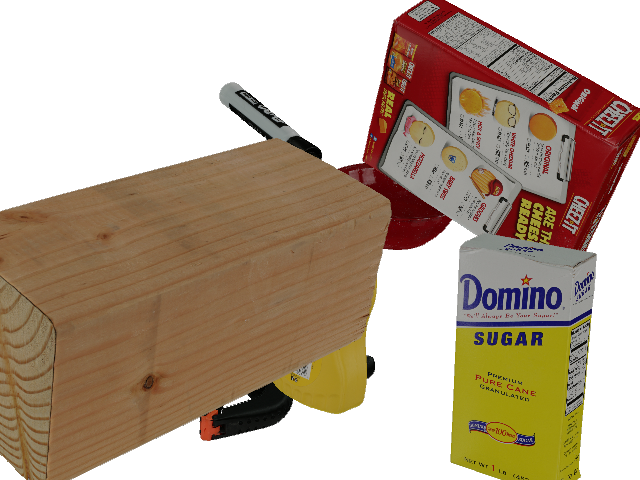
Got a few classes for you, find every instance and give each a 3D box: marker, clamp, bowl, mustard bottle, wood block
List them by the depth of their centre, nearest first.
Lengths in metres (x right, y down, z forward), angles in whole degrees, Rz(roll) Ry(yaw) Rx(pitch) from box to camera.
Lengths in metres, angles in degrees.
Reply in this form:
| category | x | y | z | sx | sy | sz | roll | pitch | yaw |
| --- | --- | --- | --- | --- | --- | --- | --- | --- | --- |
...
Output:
| category | x | y | z | sx | sy | sz | roll | pitch | yaw |
| --- | --- | --- | --- | --- | --- | --- | --- | --- | --- |
| wood block | -0.070 | 0.025 | 0.519 | 0.090 | 0.091 | 0.205 | 31 | 34 | 33 |
| marker | -0.036 | -0.082 | 0.763 | 0.020 | 0.020 | 0.121 | 0 | 29 | -38 |
| mustard bottle | 0.004 | 0.046 | 0.918 | 0.058 | 0.192 | 0.096 | -13 | 27 | -42 |
| clamp | -0.048 | 0.146 | 1.100 | 0.165 | 0.036 | 0.209 | 15 | 29 | 20 |
| bowl | 0.078 | -0.033 | 1.181 | 0.162 | 0.055 | 0.162 | 3 | 25 | -2 |

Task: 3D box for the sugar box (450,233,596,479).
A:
| category | x | y | z | sx | sy | sz | roll | pitch | yaw |
| --- | --- | --- | --- | --- | --- | --- | --- | --- | --- |
| sugar box | 0.146 | 0.089 | 0.780 | 0.093 | 0.176 | 0.048 | 11 | 21 | 36 |

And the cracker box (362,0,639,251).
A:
| category | x | y | z | sx | sy | sz | roll | pitch | yaw |
| --- | --- | --- | --- | --- | --- | --- | --- | --- | --- |
| cracker box | 0.149 | -0.087 | 0.910 | 0.214 | 0.164 | 0.072 | 34 | 51 | 20 |
